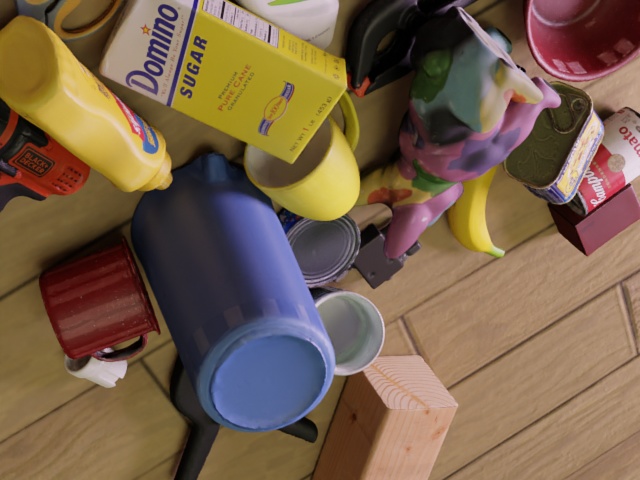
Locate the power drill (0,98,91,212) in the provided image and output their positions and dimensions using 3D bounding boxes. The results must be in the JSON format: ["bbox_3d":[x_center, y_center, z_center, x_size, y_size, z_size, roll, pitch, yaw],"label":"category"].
[{"bbox_3d":[-0.290,-0.037,0.814,0.188,0.057,0.184,-42,146,8],"label":"power drill"}]

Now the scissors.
[{"bbox_3d":[-0.237,-0.153,0.810,0.202,0.016,0.096,-37,133,-1],"label":"scissors"}]

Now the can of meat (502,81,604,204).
[{"bbox_3d":[0.228,-0.090,1.027,0.102,0.058,0.083,-63,152,1],"label":"can of meat"}]

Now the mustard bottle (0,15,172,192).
[{"bbox_3d":[-0.172,-0.089,0.830,0.058,0.096,0.191,-40,145,3],"label":"mustard bottle"}]

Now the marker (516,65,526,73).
[{"bbox_3d":[0.201,-0.120,1.054,0.020,0.020,0.121,-26,130,-9],"label":"marker"}]

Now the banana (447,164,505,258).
[{"bbox_3d":[0.163,-0.060,1.062,0.069,0.037,0.198,-15,132,-24],"label":"banana"}]

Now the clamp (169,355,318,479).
[{"bbox_3d":[-0.106,0.174,1.088,0.164,0.036,0.210,-29,128,-6],"label":"clamp"}]

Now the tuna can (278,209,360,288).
[{"bbox_3d":[-0.007,0.001,1.022,0.086,0.034,0.086,-13,127,-19],"label":"tuna can"}]

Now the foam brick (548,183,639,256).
[{"bbox_3d":[0.295,-0.032,1.141,0.078,0.051,0.053,-35,129,-2],"label":"foam brick"}]

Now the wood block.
[{"bbox_3d":[0.063,0.239,1.183,0.090,0.091,0.206,2,121,-28],"label":"wood block"}]

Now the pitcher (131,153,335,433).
[{"bbox_3d":[-0.073,0.054,0.887,0.145,0.243,0.149,-39,125,7],"label":"pitcher"}]

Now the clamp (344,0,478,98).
[{"bbox_3d":[0.074,-0.204,0.920,0.171,0.039,0.120,-47,128,3],"label":"clamp"}]

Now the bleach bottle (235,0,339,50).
[{"bbox_3d":[-0.045,-0.228,0.828,0.102,0.068,0.251,-24,131,-10],"label":"bleach bottle"}]

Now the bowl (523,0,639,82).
[{"bbox_3d":[0.244,-0.229,0.978,0.162,0.055,0.162,-13,126,-19],"label":"bowl"}]

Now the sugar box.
[{"bbox_3d":[-0.076,-0.136,0.842,0.176,0.048,0.093,22,128,-20],"label":"sugar box"}]

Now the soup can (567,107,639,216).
[{"bbox_3d":[0.291,-0.081,1.095,0.102,0.069,0.068,-36,130,-1],"label":"soup can"}]

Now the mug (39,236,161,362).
[{"bbox_3d":[-0.190,0.062,0.936,0.081,0.093,0.117,-21,131,-7],"label":"mug"}]
